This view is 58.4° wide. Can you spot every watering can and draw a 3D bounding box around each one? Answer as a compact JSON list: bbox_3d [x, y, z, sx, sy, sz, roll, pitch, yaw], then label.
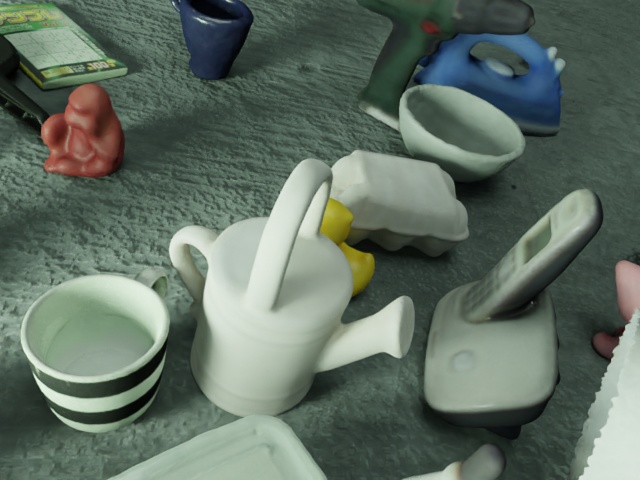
[{"bbox_3d":[-0.021,0.031,0.396,0.173,0.194,0.101,11,42,-10],"label":"watering can"}]

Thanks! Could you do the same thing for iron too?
[{"bbox_3d":[0.277,-0.257,0.869,0.258,0.141,0.118,16,41,-6],"label":"iron"}]

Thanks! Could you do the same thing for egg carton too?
[{"bbox_3d":[0.080,-0.038,0.607,0.150,0.069,0.107,6,43,-16],"label":"egg carton"}]

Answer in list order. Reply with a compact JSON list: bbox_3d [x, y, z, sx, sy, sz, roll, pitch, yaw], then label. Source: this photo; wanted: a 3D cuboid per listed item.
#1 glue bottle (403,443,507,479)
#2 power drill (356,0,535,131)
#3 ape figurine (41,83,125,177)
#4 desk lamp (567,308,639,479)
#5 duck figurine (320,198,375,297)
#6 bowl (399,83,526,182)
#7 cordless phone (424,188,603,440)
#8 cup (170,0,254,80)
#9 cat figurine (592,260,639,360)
[{"bbox_3d":[0.055,0.156,0.308,0.037,0.173,0.078,21,41,1],"label":"glue bottle"},{"bbox_3d":[0.136,-0.251,0.754,0.229,0.208,0.076,33,43,14],"label":"power drill"},{"bbox_3d":[-0.218,-0.105,0.540,0.077,0.092,0.076,39,44,20],"label":"ape figurine"},{"bbox_3d":[0.220,0.166,0.334,0.203,0.213,0.118,34,43,15],"label":"desk lamp"},{"bbox_3d":[0.005,0.002,0.520,0.104,0.086,0.077,18,41,-2],"label":"duck figurine"},{"bbox_3d":[0.170,-0.126,0.734,0.167,0.075,0.167,12,42,-10],"label":"bowl"},{"bbox_3d":[0.157,0.055,0.450,0.094,0.185,0.147,19,41,-1],"label":"cordless phone"},{"bbox_3d":[-0.149,-0.263,0.737,0.117,0.095,0.092,31,42,12],"label":"cup"},{"bbox_3d":[0.325,0.081,0.541,0.067,0.118,0.127,-8,48,-28],"label":"cat figurine"}]
